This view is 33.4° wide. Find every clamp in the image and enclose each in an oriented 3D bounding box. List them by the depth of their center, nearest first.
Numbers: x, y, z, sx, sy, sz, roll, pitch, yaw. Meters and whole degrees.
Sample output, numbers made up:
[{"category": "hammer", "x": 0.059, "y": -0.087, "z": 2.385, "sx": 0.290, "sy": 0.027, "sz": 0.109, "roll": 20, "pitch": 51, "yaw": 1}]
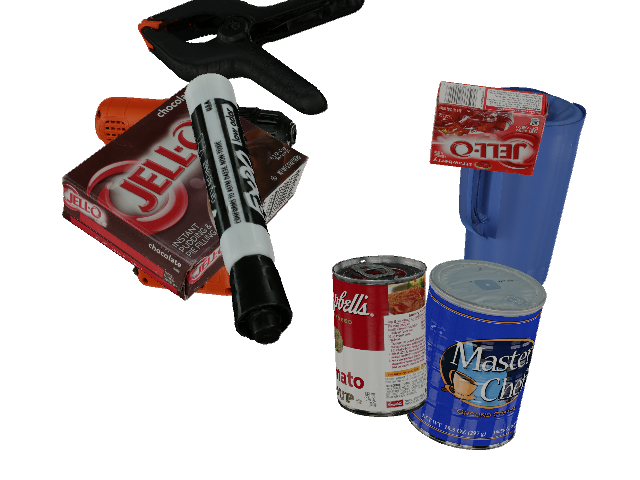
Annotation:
[{"category": "clamp", "x": -0.051, "y": -0.157, "z": 0.805, "sx": 0.172, "sy": 0.120, "sz": 0.039, "roll": 17, "pitch": -34, "yaw": 21}]

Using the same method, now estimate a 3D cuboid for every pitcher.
[{"category": "pitcher", "x": 0.237, "y": -0.058, "z": 1.326, "sx": 0.149, "sy": 0.243, "sz": 0.145, "roll": 3, "pitch": 27, "yaw": 0}]

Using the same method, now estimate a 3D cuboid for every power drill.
[{"category": "power drill", "x": -0.110, "y": -0.043, "z": 0.983, "sx": 0.184, "sy": 0.188, "sz": 0.057, "roll": 7, "pitch": 29, "yaw": 14}]

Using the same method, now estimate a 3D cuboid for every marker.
[{"category": "marker", "x": -0.030, "y": -0.014, "z": 0.374, "sx": 0.020, "sy": 0.121, "sz": 0.020, "roll": -10, "pitch": -41, "yaw": -9}]

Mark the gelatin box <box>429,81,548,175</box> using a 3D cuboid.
[{"category": "gelatin box", "x": 0.138, "y": -0.091, "z": 0.881, "sx": 0.089, "sy": 0.030, "sz": 0.073, "roll": 8, "pitch": -37, "yaw": 7}]

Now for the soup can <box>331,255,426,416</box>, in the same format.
[{"category": "soup can", "x": 0.044, "y": 0.068, "z": 0.773, "sx": 0.068, "sy": 0.102, "sz": 0.068, "roll": -2, "pitch": 14, "yaw": 0}]

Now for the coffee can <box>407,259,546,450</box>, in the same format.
[{"category": "coffee can", "x": 0.138, "y": 0.101, "z": 0.960, "sx": 0.103, "sy": 0.140, "sz": 0.103, "roll": 6, "pitch": 22, "yaw": -3}]

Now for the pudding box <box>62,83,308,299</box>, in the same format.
[{"category": "pudding box", "x": -0.076, "y": -0.030, "z": 0.604, "sx": 0.090, "sy": 0.039, "sz": 0.113, "roll": 33, "pitch": 47, "yaw": 13}]
